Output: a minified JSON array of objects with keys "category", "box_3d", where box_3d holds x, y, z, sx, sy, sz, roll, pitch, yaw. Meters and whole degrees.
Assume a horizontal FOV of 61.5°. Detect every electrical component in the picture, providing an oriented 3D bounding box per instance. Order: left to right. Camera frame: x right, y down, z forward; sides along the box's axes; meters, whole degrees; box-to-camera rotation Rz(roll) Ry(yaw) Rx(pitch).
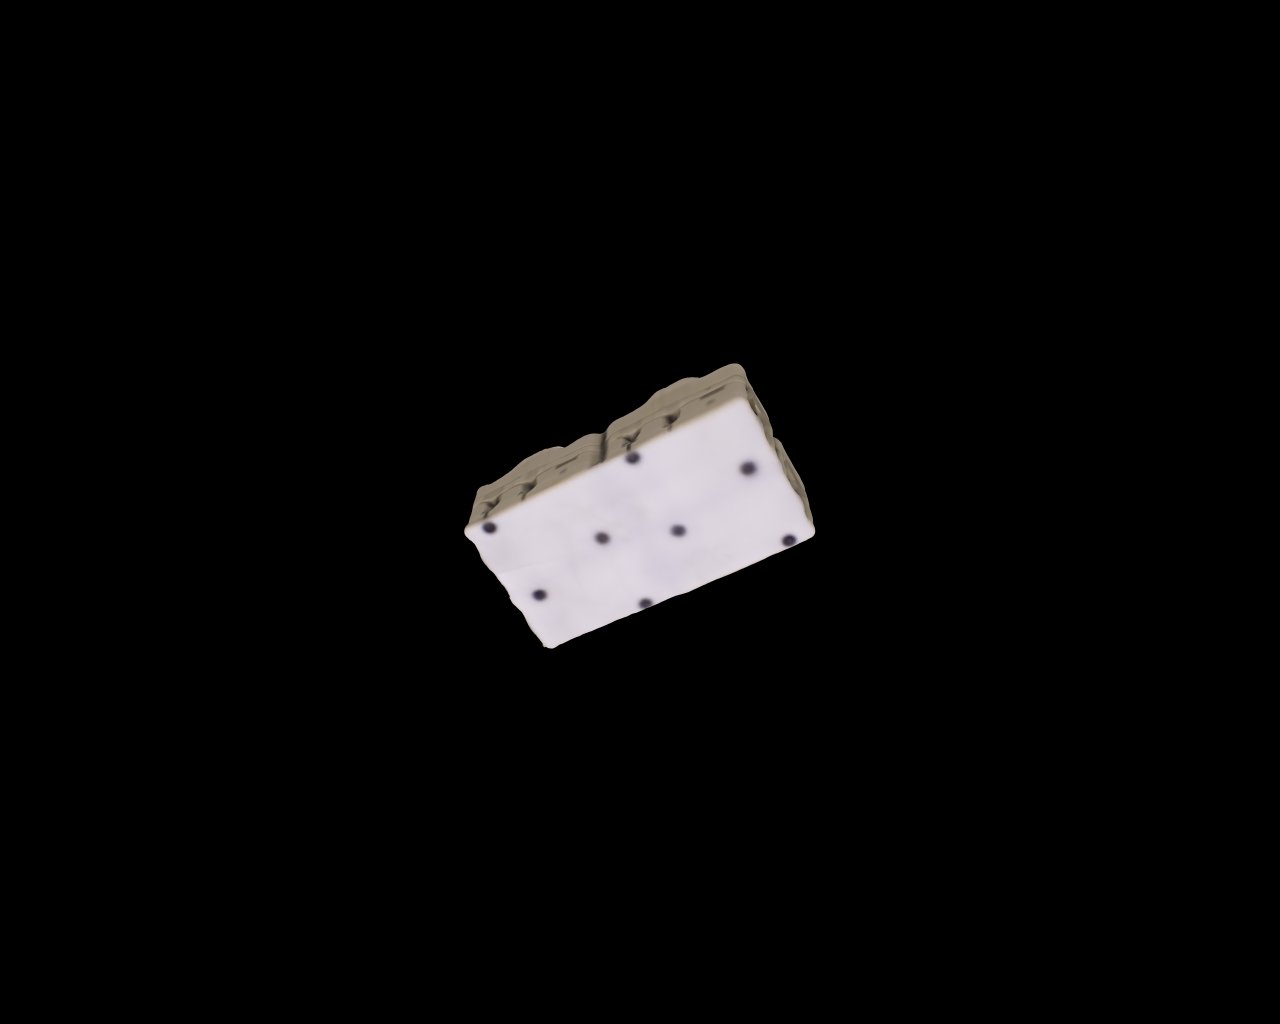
[{"category":"electrical component","box_3d":[0.001,-0.003,0.650,0.186,0.105,0.060,-25,27,14]}]
